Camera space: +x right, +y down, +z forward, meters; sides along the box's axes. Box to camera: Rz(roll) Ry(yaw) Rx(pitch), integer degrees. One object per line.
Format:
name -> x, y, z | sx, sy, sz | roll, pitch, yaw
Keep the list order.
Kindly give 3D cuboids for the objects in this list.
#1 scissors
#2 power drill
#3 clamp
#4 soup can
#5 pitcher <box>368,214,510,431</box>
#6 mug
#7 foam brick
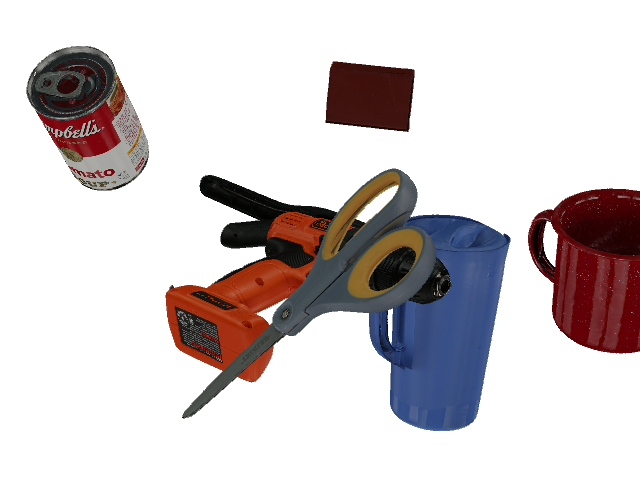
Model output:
scissors -> -0.004, 0.048, 0.615 | 0.016, 0.202, 0.096 | 33, 6, -37
power drill -> -0.014, 0.042, 0.856 | 0.185, 0.057, 0.187 | 15, 32, 41
clamp -> -0.025, -0.012, 1.139 | 0.209, 0.036, 0.164 | 14, 20, -13
soup can -> -0.178, -0.093, 0.831 | 0.068, 0.068, 0.102 | 0, -29, 8
pitcher -> 0.136, 0.099, 1.262 | 0.149, 0.243, 0.145 | 7, 19, 10
mug -> 0.191, 0.018, 0.728 | 0.117, 0.081, 0.093 | 24, 40, 37
foam brick -> 0.045, -0.132, 0.975 | 0.078, 0.051, 0.053 | 7, 17, 5
